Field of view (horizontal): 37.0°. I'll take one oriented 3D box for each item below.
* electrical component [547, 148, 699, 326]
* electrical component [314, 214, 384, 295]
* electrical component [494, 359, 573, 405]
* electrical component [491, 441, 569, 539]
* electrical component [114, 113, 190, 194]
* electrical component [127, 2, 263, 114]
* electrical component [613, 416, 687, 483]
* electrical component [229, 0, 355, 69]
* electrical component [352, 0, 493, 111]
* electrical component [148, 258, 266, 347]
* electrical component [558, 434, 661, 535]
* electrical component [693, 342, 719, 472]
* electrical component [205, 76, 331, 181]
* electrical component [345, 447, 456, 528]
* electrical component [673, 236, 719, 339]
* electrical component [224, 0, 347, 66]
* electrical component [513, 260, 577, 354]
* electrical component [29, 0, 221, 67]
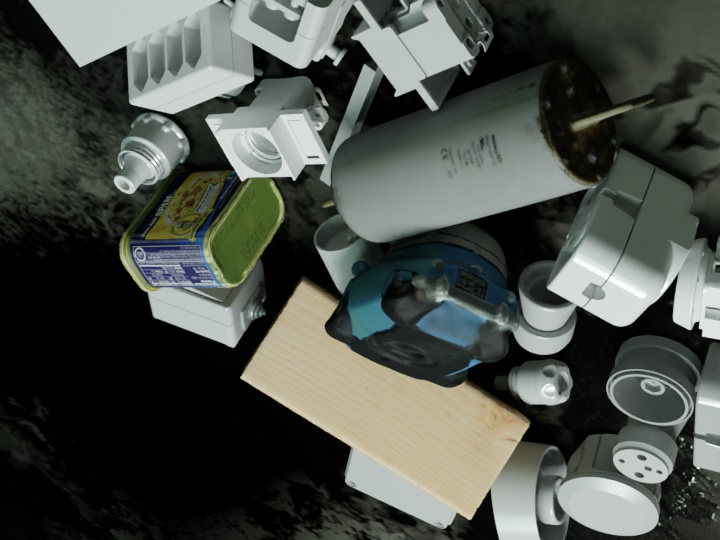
[{"bbox_3d":[0.158,-0.018,0.638,0.059,0.095,0.053,29,145,2],"label":"electrical component"},{"bbox_3d":[0.000,0.000,0.813,0.043,0.043,0.081,3,137,32],"label":"electrical component"},{"bbox_3d":[0.132,0.087,0.834,0.061,0.035,0.035,-7,130,44],"label":"electrical component"},{"bbox_3d":[0.138,0.191,0.905,0.064,0.099,0.099,-3,133,29],"label":"electrical component"},{"bbox_3d":[-0.161,-0.084,0.807,0.048,0.062,0.048,19,143,15],"label":"electrical component"},{"bbox_3d":[-0.099,-0.135,0.712,0.083,0.047,0.076,-13,168,40],"label":"electrical component"},{"bbox_3d":[0.216,0.124,0.802,0.045,0.055,0.045,19,143,15],"label":"electrical component"},{"bbox_3d":[-0.029,-0.161,0.599,0.050,0.089,0.055,30,144,1],"label":"electrical component"},{"bbox_3d":[0.038,-0.139,0.622,0.064,0.042,0.081,-16,125,41],"label":"electrical component"},{"bbox_3d":[-0.123,0.015,0.900,0.096,0.061,0.061,19,143,15],"label":"electrical component"},{"bbox_3d":[0.205,0.175,0.871,0.080,0.051,0.080,15,141,13],"label":"electrical component"},{"bbox_3d":[0.266,0.099,0.739,0.059,0.053,0.095,11,140,24],"label":"electrical component"},{"bbox_3d":[-0.056,-0.096,0.719,0.081,0.063,0.042,2,136,32],"label":"electrical component"},{"bbox_3d":[0.049,0.170,0.972,0.109,0.056,0.108,23,144,9],"label":"electrical component"},{"bbox_3d":[0.226,0.012,0.660,0.057,0.058,0.078,10,140,21],"label":"electrical component"},{"bbox_3d":[-0.043,-0.153,0.661,0.078,0.040,0.040,35,144,-7],"label":"electrical component"},{"bbox_3d":[0.131,0.027,0.754,0.045,0.045,0.055,19,143,15],"label":"electrical component"},{"bbox_3d":[-0.138,-0.195,0.655,0.150,0.061,0.089,-11,124,42],"label":"electrical component"}]
